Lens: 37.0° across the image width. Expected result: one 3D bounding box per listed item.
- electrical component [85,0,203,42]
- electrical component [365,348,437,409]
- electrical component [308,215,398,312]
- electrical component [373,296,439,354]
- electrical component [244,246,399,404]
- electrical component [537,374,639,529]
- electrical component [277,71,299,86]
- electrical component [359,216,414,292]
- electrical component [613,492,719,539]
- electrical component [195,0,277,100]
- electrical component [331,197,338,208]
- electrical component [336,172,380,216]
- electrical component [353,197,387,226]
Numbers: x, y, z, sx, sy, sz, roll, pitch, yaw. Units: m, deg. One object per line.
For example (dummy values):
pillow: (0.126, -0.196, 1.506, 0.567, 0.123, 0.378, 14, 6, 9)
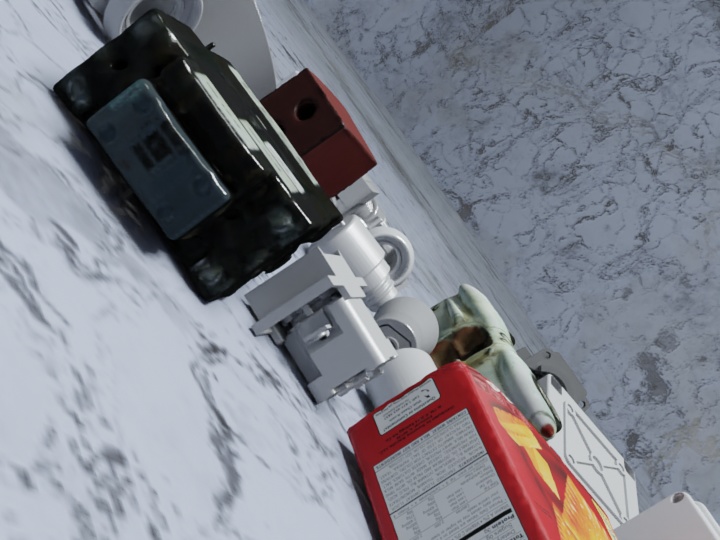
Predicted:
electrical component: (-0.122, -0.155, 0.591, 0.057, 0.058, 0.078, 54, 8, 23)
electrical component: (0.031, 0.076, 0.567, 0.040, 0.040, 0.078, 46, 12, -43)
electrical component: (0.000, 0.000, 0.705, 0.078, 0.040, 0.040, 52, 8, -13)
electrical component: (0.023, 0.042, 0.664, 0.044, 0.044, 0.065, 54, 13, 2)
electrical component: (-0.015, 0.027, 0.506, 0.063, 0.042, 0.081, 57, 9, 7)
electrical component: (0.141, 0.146, 0.743, 0.108, 0.056, 0.108, 48, 24, -14)
electrical component: (-0.039, -0.111, 0.911, 0.083, 0.047, 0.075, 45, 12, -46)
electrical component: (0.015, -0.011, 0.820, 0.066, 0.048, 0.055, 53, 1, -10)
electrical component: (0.152, 0.180, 0.571, 0.057, 0.113, 0.078, 54, 8, -18)
electrical component: (-0.088, -0.145, 0.692, 0.099, 0.064, 0.099, 57, -4, 6)
electrical component: (-0.037, -0.055, 0.728, 0.040, 0.040, 0.046, 46, 17, -45)
electrical component: (-0.028, -0.086, 0.840, 0.089, 0.056, 0.050, 55, 8, 4)
electrical component: (-0.001, -0.050, 0.899, 0.035, 0.035, 0.061, 62, 1, 42)
